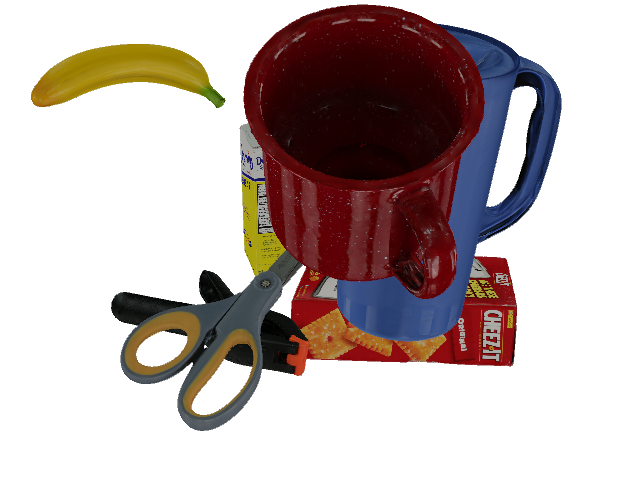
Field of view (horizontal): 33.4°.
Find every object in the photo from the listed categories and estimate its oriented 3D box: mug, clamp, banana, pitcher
[{"bbox_3d":[0.023,-0.027,0.437,0.093,0.117,0.081,-24,-29,-14],"label":"mug"},{"bbox_3d":[-0.075,0.066,0.894,0.172,0.039,0.120,20,27,24],"label":"clamp"},{"bbox_3d":[-0.189,-0.162,1.038,0.197,0.070,0.037,-6,-39,-30],"label":"banana"},{"bbox_3d":[0.086,-0.044,0.858,0.149,0.243,0.144,25,35,33],"label":"pitcher"}]

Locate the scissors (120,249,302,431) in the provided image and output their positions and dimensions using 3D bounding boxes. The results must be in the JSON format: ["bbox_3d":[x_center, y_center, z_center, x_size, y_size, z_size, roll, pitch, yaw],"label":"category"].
[{"bbox_3d":[-0.055,0.032,0.677,0.096,0.201,0.016,11,-41,13],"label":"scissors"}]

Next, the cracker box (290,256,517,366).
[{"bbox_3d":[0.085,0.068,1.086,0.214,0.072,0.164,2,16,6],"label":"cracker box"}]

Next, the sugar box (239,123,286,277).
[{"bbox_3d":[-0.072,-0.050,1.328,0.048,0.176,0.093,-9,25,-12],"label":"sugar box"}]
